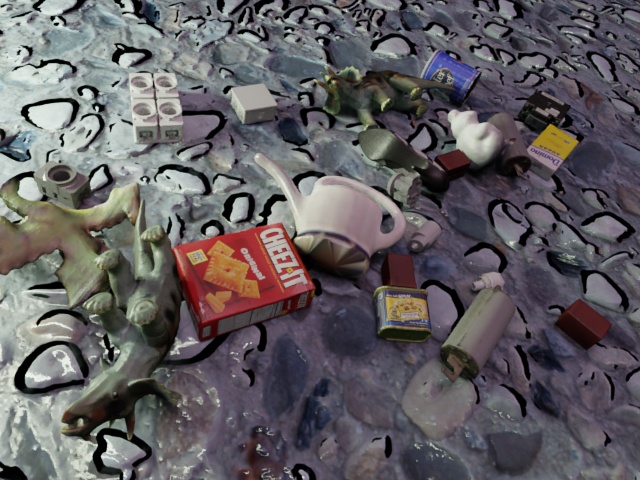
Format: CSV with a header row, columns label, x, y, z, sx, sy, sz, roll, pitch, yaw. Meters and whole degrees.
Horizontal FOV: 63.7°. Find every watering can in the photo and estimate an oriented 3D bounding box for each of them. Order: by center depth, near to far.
label,x,y,z,sx,sy,sz,roll,pitch,yaw
watering can,0.003,-0.052,1.038,0.348,0.230,0.101,19,-40,0

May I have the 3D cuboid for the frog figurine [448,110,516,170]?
label,x,y,z,sx,sy,sz,roll,pitch,yaw
frog figurine,0.376,-0.254,1.273,0.159,0.123,0.137,40,-10,-5

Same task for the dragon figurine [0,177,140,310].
label,x,y,z,sx,sy,sz,roll,pitch,yaw
dragon figurine,-0.456,0.025,0.841,0.244,0.119,0.419,25,50,12
